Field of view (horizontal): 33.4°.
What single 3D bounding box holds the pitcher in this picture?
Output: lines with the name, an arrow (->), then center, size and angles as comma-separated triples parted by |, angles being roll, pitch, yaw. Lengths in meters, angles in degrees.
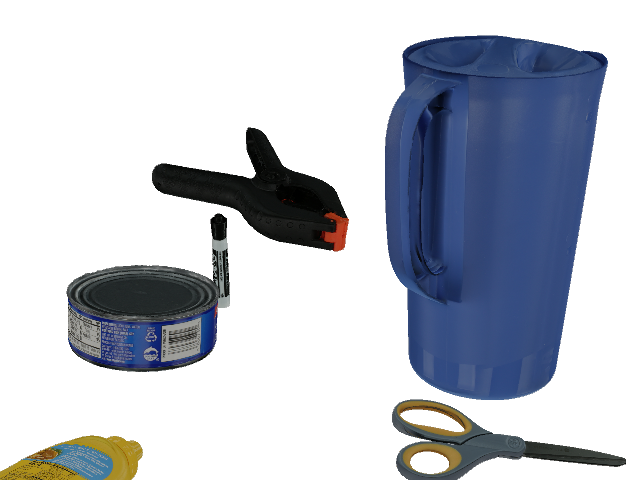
pitcher -> 0.112, -0.014, 0.737 | 0.149, 0.243, 0.145 | 0, 21, -2

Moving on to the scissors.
scissors -> 0.152, 0.188, 0.909 | 0.202, 0.016, 0.096 | 17, 42, 15

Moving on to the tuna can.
tuna can -> -0.101, 0.043, 0.609 | 0.086, 0.034, 0.086 | 3, 17, -1

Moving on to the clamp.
clamp -> -0.053, -0.037, 0.866 | 0.120, 0.039, 0.172 | -26, 42, -29

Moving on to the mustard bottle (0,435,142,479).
mustard bottle -> -0.209, 0.201, 0.853 | 0.096, 0.058, 0.191 | 7, 15, 29

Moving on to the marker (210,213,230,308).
marker -> -0.114, 0.023, 1.210 | 0.020, 0.121, 0.020 | 1, 33, -1
